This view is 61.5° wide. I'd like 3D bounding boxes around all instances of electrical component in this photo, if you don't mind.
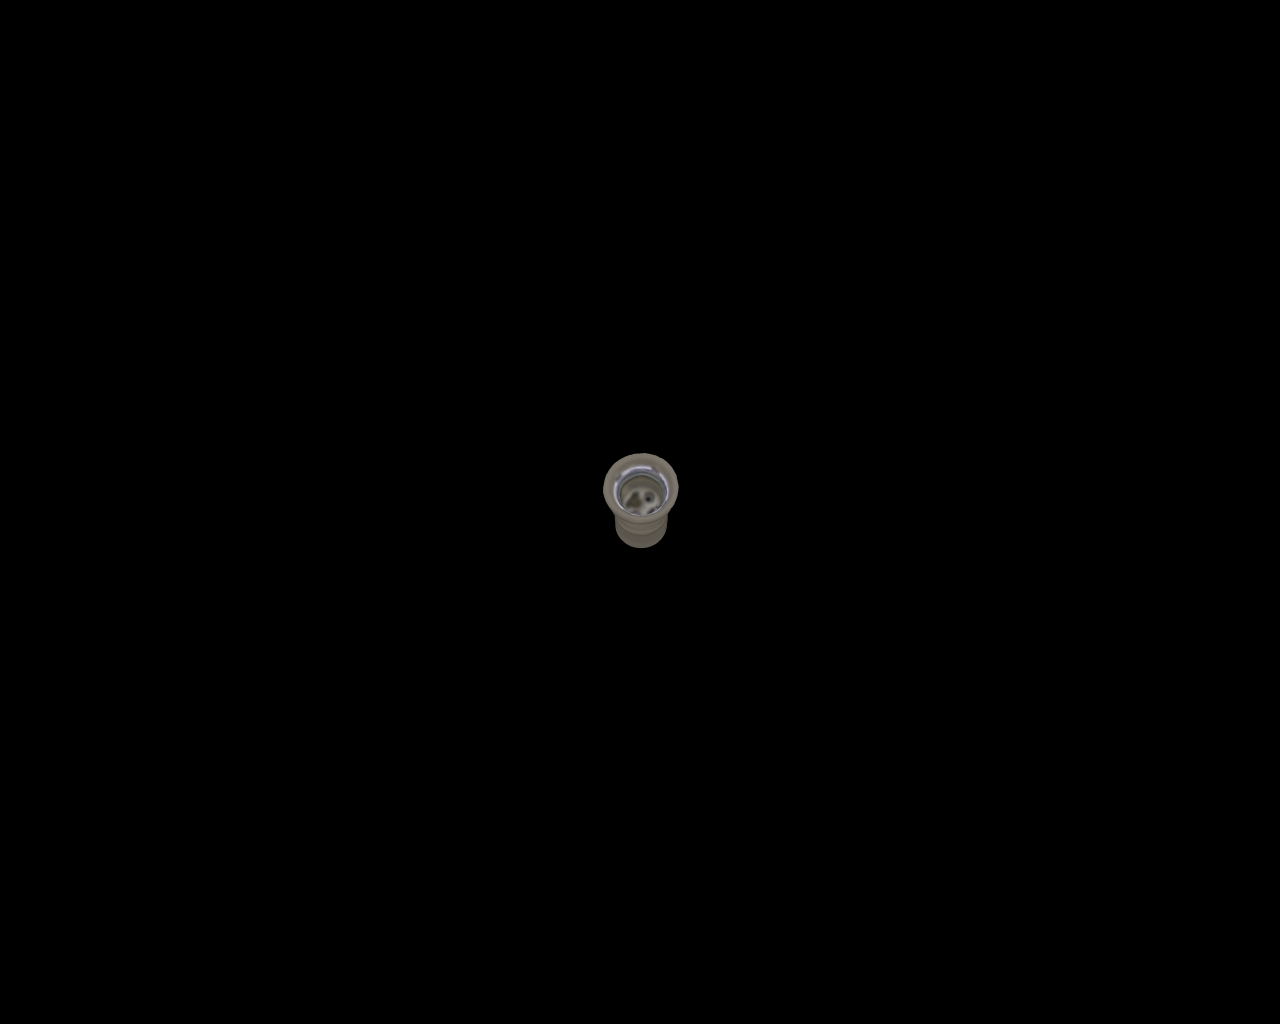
[{"bbox_3d":[0.001,-0.003,0.650,0.044,0.044,0.065,0,-23,0],"label":"electrical component"}]
